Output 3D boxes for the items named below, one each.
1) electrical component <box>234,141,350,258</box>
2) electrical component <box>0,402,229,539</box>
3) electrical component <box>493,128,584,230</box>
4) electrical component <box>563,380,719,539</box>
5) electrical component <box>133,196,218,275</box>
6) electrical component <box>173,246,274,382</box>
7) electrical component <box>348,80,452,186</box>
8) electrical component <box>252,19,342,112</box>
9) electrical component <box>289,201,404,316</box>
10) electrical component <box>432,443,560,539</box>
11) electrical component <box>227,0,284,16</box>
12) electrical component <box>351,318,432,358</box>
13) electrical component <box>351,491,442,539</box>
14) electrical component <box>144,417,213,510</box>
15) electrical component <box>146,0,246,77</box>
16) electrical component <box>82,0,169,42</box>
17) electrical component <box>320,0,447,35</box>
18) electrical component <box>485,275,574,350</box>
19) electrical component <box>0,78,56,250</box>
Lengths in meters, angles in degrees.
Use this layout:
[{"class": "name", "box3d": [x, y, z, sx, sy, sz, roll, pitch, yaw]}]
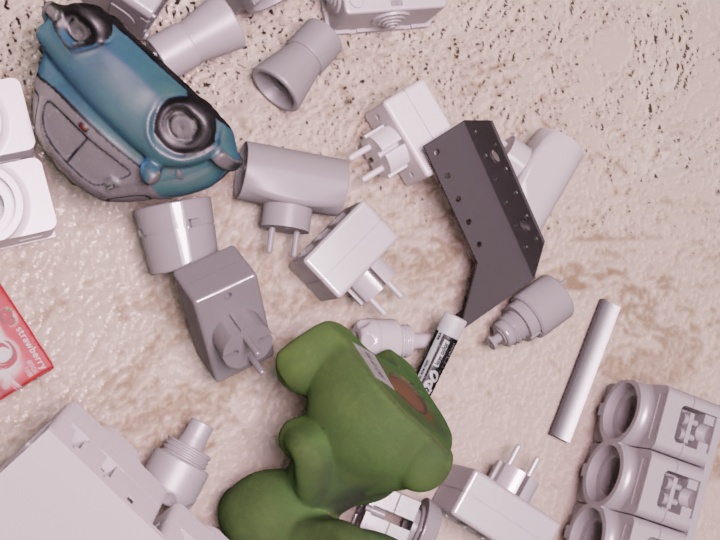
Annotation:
[{"class": "electrical component", "box3d": [-0.053, -0.049, 0.791, 0.077, 0.043, 0.079, 9, 83, -17]}, {"class": "electrical component", "box3d": [-0.162, 0.189, 0.703, 0.105, 0.060, 0.186, -41, 99, 12]}, {"class": "electrical component", "box3d": [0.127, -0.080, 0.852, 0.079, 0.043, 0.077, 35, 76, -12]}, {"class": "electrical component", "box3d": [0.214, 0.166, 0.834, 0.062, 0.089, 0.150, 21, 79, -15]}, {"class": "electrical component", "box3d": [-0.128, -0.024, 0.760, 0.055, 0.055, 0.047, -12, 93, -19]}, {"class": "electrical component", "box3d": [-0.085, 0.042, 0.738, 0.047, 0.075, 0.083, -25, 136, -18]}, {"class": "electrical component", "box3d": [0.027, -0.095, 0.819, 0.077, 0.047, 0.065, -33, 95, -18]}, {"class": "electrical component", "box3d": [-0.044, -0.156, 0.806, 0.044, 0.044, 0.065, 43, 70, -10]}, {"class": "electrical component", "box3d": [0.000, 0.000, 0.802, 0.076, 0.047, 0.065, 47, 74, -9]}, {"class": "electrical component", "box3d": [0.112, 0.171, 0.823, 0.083, 0.047, 0.075, 34, 76, -12]}, {"class": "electrical component", "box3d": [-0.071, -0.223, 0.776, 0.050, 0.089, 0.055, -31, 95, -18]}, {"class": "electrical component", "box3d": [0.025, 0.054, 0.812, 0.061, 0.035, 0.035, 1, 85, -21]}, {"class": "electrical component", "box3d": [0.027, 0.185, 0.796, 0.055, 0.048, 0.066, 24, 78, -7]}, {"class": "electrical component", "box3d": [-0.125, 0.134, 0.752, 0.043, 0.043, 0.062, 31, 76, -13]}, {"class": "electrical component", "box3d": [-0.122, -0.166, 0.781, 0.065, 0.044, 0.044, -33, 96, -13]}, {"class": "electrical component", "box3d": [-0.152, -0.223, 0.765, 0.061, 0.062, 0.096, 33, 76, -13]}, {"class": "electrical component", "box3d": [0.015, -0.233, 0.827, 0.100, 0.048, 0.099, -9, 88, -18]}, {"class": "electrical component", "box3d": [0.132, 0.037, 0.845, 0.078, 0.040, 0.040, -33, 96, -17]}, {"class": "electrical component", "box3d": [-0.305, -0.054, 0.701, 0.186, 0.060, 0.105, -15, 90, -19]}]
